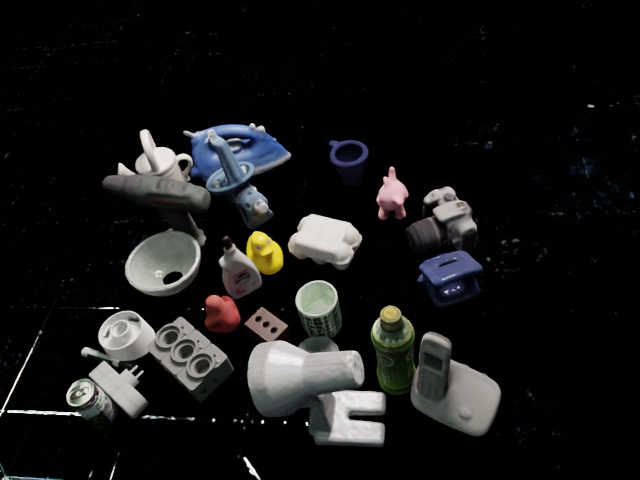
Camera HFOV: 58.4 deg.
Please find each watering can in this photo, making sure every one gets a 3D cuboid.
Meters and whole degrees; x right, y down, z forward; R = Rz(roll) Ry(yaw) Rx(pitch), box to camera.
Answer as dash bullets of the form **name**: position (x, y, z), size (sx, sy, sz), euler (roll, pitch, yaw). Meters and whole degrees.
- **watering can**: position (-0.404, -0.178, 1.399), size (0.173, 0.194, 0.100), euler (-34, 52, -18)

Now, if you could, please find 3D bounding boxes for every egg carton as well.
- **egg carton**: position (0.011, 0.004, 1.248), size (0.150, 0.069, 0.107), euler (13, 54, 21)

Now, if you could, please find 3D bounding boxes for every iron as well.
- **iron**: position (-0.212, -0.240, 1.451), size (0.258, 0.142, 0.118), euler (-10, 49, 2)

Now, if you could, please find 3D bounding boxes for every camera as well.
- **camera**: position (0.248, -0.038, 1.219), size (0.137, 0.101, 0.143), euler (-20, 49, -6)

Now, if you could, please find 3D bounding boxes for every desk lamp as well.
- **desk lamp**: position (0.001, 0.249, 0.946), size (0.203, 0.214, 0.118), euler (-1, 50, 10)

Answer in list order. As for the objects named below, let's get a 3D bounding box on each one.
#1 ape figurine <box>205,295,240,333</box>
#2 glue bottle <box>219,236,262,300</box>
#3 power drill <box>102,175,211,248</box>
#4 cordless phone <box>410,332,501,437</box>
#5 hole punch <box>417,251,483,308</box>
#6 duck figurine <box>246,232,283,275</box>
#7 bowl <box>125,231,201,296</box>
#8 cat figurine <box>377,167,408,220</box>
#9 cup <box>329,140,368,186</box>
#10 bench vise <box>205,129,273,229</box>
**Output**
- **ape figurine**: position (-0.203, 0.143, 1.155), size (0.076, 0.092, 0.078), euler (34, 63, 32)
- **glue bottle**: position (-0.172, 0.051, 1.174), size (0.078, 0.173, 0.037), euler (-32, 51, -16)
- **power drill**: position (-0.345, -0.061, 1.279), size (0.229, 0.209, 0.075), euler (1, 50, 11)
- **cordless phone**: position (0.223, 0.231, 0.939), size (0.147, 0.185, 0.094), euler (18, 56, 24)
- **hole punch**: position (0.256, 0.065, 1.136), size (0.108, 0.091, 0.101), euler (-19, 49, -5)
- **duck figurine**: position (-0.128, 0.016, 1.254), size (0.077, 0.086, 0.104), euler (-30, 51, -15)
- **bowl**: position (-0.334, 0.064, 1.259), size (0.167, 0.075, 0.167), euler (-5, 49, 6)
- **cat figurine**: position (0.162, -0.107, 1.283), size (0.067, 0.118, 0.128), euler (-1, 50, 11)
- **cup**: position (0.065, -0.183, 1.382), size (0.092, 0.095, 0.117), euler (-36, 53, -19)
- **bench vise**: position (-0.183, -0.146, 1.313), size (0.206, 0.220, 0.122), euler (23, 58, 27)
